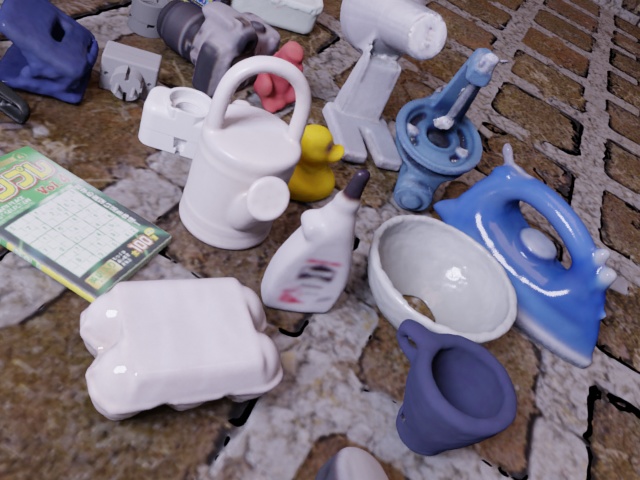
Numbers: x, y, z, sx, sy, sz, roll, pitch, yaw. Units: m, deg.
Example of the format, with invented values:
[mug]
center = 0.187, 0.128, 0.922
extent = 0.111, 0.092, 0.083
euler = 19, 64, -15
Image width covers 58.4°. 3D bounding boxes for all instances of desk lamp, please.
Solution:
[desk lamp]
center = 0.090, -0.243, 0.796
extent = 0.118, 0.213, 0.203
euler = 6, 45, -24

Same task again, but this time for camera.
[camera]
center = -0.145, -0.287, 0.800
extent = 0.136, 0.100, 0.143
euler = 36, 41, 10

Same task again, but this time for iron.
[iron]
center = 0.262, 0.012, 0.678
extent = 0.119, 0.141, 0.257
euler = -16, 56, -39

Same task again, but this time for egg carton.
[egg carton]
center = -0.108, 0.084, 0.454
extent = 0.151, 0.069, 0.107
euler = -1, 48, -30

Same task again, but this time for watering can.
[watering can]
center = -0.065, -0.084, 0.557
extent = 0.101, 0.194, 0.172
euler = -14, 55, -38

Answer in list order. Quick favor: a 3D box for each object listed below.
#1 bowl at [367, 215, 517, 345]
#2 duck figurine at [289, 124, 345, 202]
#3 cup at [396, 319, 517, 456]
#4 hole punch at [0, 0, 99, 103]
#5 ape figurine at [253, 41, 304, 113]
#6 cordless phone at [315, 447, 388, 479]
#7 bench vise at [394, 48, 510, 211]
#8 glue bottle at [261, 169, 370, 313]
[bowl]
center = 0.116, 0.056, 0.603
extent = 0.168, 0.074, 0.167
euler = 16, 42, -14
[duck figurine]
center = -0.020, -0.100, 0.683
extent = 0.105, 0.086, 0.077
euler = 7, 44, -23
[cup]
center = 0.096, 0.134, 0.494
extent = 0.092, 0.095, 0.117
euler = -23, 61, -43
[hole punch]
center = -0.307, -0.225, 0.652
extent = 0.101, 0.091, 0.108
euler = 10, 43, -20
[ape figurine]
center = -0.051, -0.234, 0.803
extent = 0.078, 0.092, 0.076
euler = 5, 45, -25
[cordless phone]
center = 0.060, 0.184, 0.351
extent = 0.094, 0.185, 0.147
euler = -1, 48, -30
[bench vise]
center = 0.157, -0.172, 0.753
extent = 0.122, 0.219, 0.207
euler = 12, 43, -18
[glue bottle]
center = 0.005, 0.002, 0.522
extent = 0.078, 0.173, 0.037
euler = 6, 45, -24
